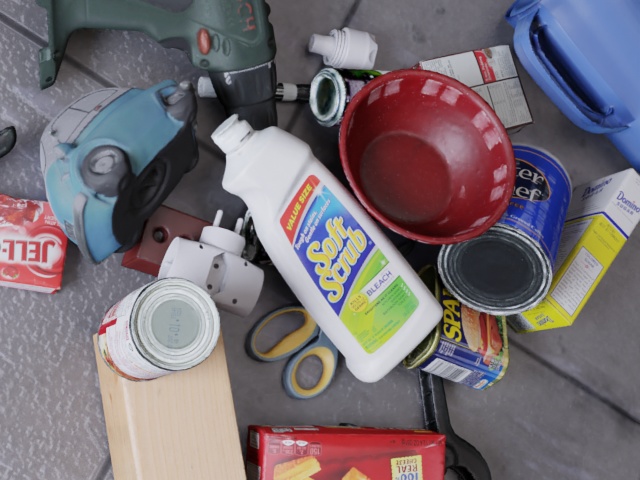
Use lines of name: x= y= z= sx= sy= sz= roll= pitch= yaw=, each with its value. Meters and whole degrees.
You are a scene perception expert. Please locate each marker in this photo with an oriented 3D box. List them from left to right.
marker: x=-0.054 y=-0.140 z=0.998 sx=0.121 sy=0.020 sz=0.020 roll=0 pitch=80 yaw=-23

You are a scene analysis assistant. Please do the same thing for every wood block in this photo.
wood block: x=-0.120 y=0.168 z=0.874 sx=0.090 sy=0.090 sz=0.206 roll=-8 pitch=83 yaw=-24

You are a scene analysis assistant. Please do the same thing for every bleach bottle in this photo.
bleach bottle: x=-0.006 y=0.001 z=0.909 sx=0.102 sy=0.068 sz=0.250 roll=-43 pitch=109 yaw=-5

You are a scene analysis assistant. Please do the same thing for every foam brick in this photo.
foam brick: x=-0.123 y=0.007 z=0.923 sx=0.078 sy=0.051 sz=0.053 roll=20 pitch=73 yaw=-18

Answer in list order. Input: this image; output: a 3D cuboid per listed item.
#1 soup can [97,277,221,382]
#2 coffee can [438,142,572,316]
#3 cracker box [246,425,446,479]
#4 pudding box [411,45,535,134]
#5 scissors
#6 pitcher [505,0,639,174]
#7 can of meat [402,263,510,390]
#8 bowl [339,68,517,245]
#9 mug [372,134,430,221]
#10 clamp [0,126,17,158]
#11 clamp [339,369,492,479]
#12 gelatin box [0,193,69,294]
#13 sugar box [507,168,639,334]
soup can: x=-0.120 y=0.067 z=0.786 sx=0.068 sy=0.102 sz=0.068 roll=5 pitch=77 yaw=-23
coffee can: x=0.175 y=-0.013 z=0.995 sx=0.102 sy=0.103 sz=0.140 roll=41 pitch=39 yaw=-11
cracker box: x=0.019 y=0.267 z=0.906 sx=0.164 sy=0.072 sz=0.214 roll=4 pitch=83 yaw=-14
pudding box: x=0.151 y=-0.143 z=1.075 sx=0.113 sy=0.039 sz=0.090 roll=-15 pitch=87 yaw=-22
scissors: x=0.026 y=0.077 z=0.993 sx=0.201 sy=0.016 sz=0.096 roll=-23 pitch=91 yaw=-25
pitcher: x=0.307 y=-0.176 z=1.100 sx=0.149 sy=0.145 sz=0.243 roll=-38 pitch=101 yaw=13
can of meat: x=0.126 y=0.083 z=0.998 sx=0.083 sy=0.058 sz=0.102 roll=22 pitch=47 yaw=-20
bowl: x=0.085 y=-0.064 z=0.922 sx=0.162 sy=0.055 sz=0.162 roll=6 pitch=69 yaw=-16
mug: x=0.069 y=-0.069 z=0.993 sx=0.117 sy=0.093 sz=0.081 roll=2 pitch=73 yaw=-49
clamp: x=-0.337 y=-0.028 z=0.827 sx=0.164 sy=0.036 sz=0.210 roll=16 pitch=88 yaw=-23
clamp: x=0.110 y=0.194 z=0.995 sx=0.171 sy=0.039 sz=0.120 roll=46 pitch=72 yaw=-6
gelatin box: x=-0.254 y=0.001 z=0.881 sx=0.089 sy=0.030 sz=0.073 roll=11 pitch=76 yaw=-20
sugar box: x=0.253 y=0.011 z=1.058 sx=0.048 sy=0.093 sz=0.176 roll=46 pitch=67 yaw=-10
